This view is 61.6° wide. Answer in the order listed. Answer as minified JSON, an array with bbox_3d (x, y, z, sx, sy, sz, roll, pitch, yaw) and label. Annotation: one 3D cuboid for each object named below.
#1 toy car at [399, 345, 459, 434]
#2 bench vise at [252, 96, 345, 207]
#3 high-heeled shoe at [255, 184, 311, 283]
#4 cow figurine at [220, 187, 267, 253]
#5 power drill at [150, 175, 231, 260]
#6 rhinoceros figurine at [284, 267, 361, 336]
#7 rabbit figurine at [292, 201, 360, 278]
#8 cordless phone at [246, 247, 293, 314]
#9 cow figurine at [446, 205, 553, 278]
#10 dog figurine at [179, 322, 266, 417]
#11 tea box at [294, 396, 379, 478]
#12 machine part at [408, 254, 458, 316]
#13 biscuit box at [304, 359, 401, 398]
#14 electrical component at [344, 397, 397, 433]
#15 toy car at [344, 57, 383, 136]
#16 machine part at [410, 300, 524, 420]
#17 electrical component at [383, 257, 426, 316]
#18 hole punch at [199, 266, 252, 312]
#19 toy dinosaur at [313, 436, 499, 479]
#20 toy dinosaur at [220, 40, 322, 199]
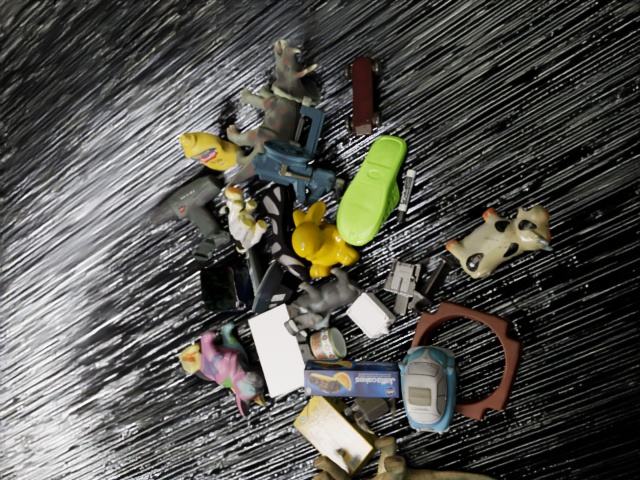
[{"bbox_3d":[0.195,0.278,0.998,0.109,0.103,0.161,0,80,28],"label":"toy car"},{"bbox_3d":[-0.034,-0.203,1.236,0.224,0.129,0.240,18,110,6],"label":"bench vise"},{"bbox_3d":[-0.067,-0.021,1.288,0.145,0.086,0.249,-47,67,3],"label":"high-heeled shoe"},{"bbox_3d":[-0.195,-0.051,1.306,0.098,0.068,0.167,-61,42,32],"label":"cow figurine"},{"bbox_3d":[-0.336,-0.048,1.430,0.232,0.086,0.207,-37,60,14],"label":"power drill"},{"bbox_3d":[0.003,0.144,1.202,0.190,0.073,0.112,-32,61,2],"label":"rhinoceros figurine"},{"bbox_3d":[-0.002,-0.004,1.197,0.122,0.173,0.162,-18,78,27],"label":"rabbit figurine"},{"bbox_3d":[-0.138,0.071,1.273,0.089,0.146,0.184,-13,68,-18],"label":"cordless phone"},{"bbox_3d":[0.366,0.002,1.061,0.195,0.085,0.127,-40,61,13],"label":"cow figurine"},{"bbox_3d":[-0.223,0.324,1.292,0.191,0.108,0.219,-40,74,27],"label":"dog figurine"},{"bbox_3d":[0.038,0.418,1.167,0.170,0.068,0.098,41,100,26],"label":"tea box"},{"bbox_3d":[0.233,0.094,1.119,0.039,0.084,0.139,34,87,35],"label":"machine part"},{"bbox_3d":[0.068,0.293,1.138,0.203,0.059,0.062,-1,99,8],"label":"biscuit box"},{"bbox_3d":[0.112,0.359,1.135,0.102,0.045,0.078,-30,22,-19],"label":"electrical component"},{"bbox_3d":[0.103,-0.336,1.263,0.089,0.053,0.202,-5,76,15],"label":"toy car"},{"bbox_3d":[0.286,0.234,1.064,0.201,0.087,0.201,15,90,28],"label":"machine part"},{"bbox_3d":[0.178,0.101,1.160,0.075,0.047,0.119,17,88,28],"label":"electrical component"},{"bbox_3d":[-0.230,0.120,1.344,0.142,0.092,0.115,-5,90,25],"label":"hole punch"},{"bbox_3d":[0.148,0.495,1.054,0.472,0.105,0.198,-16,103,15],"label":"toy dinosaur"},{"bbox_3d":[-0.116,-0.273,1.334,0.192,0.131,0.404,19,97,28],"label":"toy dinosaur"}]
